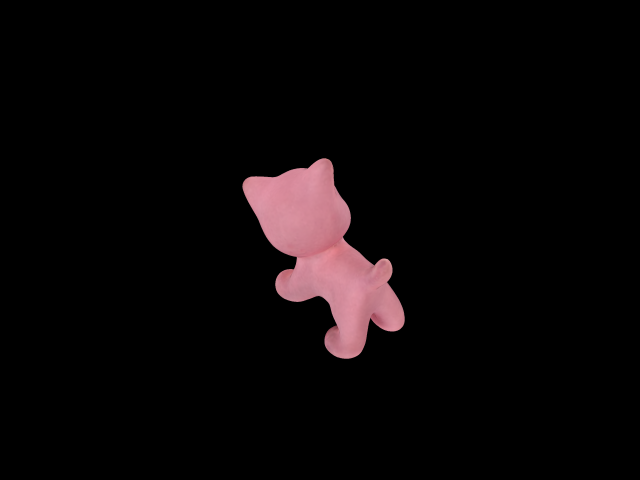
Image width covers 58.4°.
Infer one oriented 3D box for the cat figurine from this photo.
[{"bbox_3d":[0.004,0.001,0.400,0.067,0.118,0.127,-32,54,-26],"label":"cat figurine"}]
